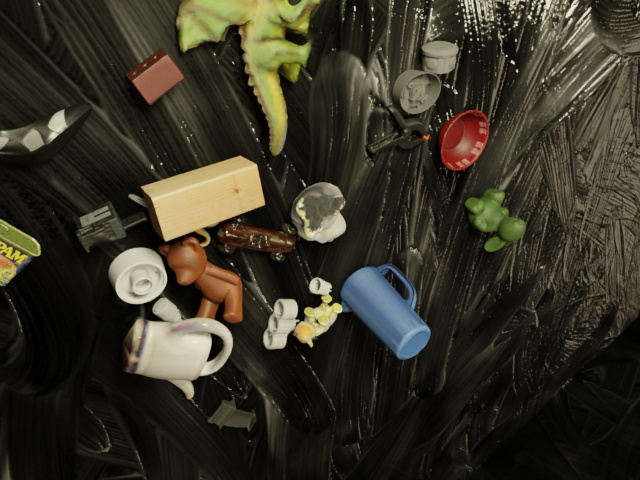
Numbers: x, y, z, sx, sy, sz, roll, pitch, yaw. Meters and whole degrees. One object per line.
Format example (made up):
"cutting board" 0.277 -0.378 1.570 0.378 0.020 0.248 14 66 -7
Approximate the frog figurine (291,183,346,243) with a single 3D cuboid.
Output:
"frog figurine" 0.004 -0.060 1.191 0.138 0.123 0.159 -65 169 -1

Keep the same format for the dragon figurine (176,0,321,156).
"dragon figurine" -0.134 -0.360 0.923 0.242 0.124 0.404 9 111 -18

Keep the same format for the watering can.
"watering can" -0.325 0.265 1.126 0.223 0.106 0.340 14 134 -22
